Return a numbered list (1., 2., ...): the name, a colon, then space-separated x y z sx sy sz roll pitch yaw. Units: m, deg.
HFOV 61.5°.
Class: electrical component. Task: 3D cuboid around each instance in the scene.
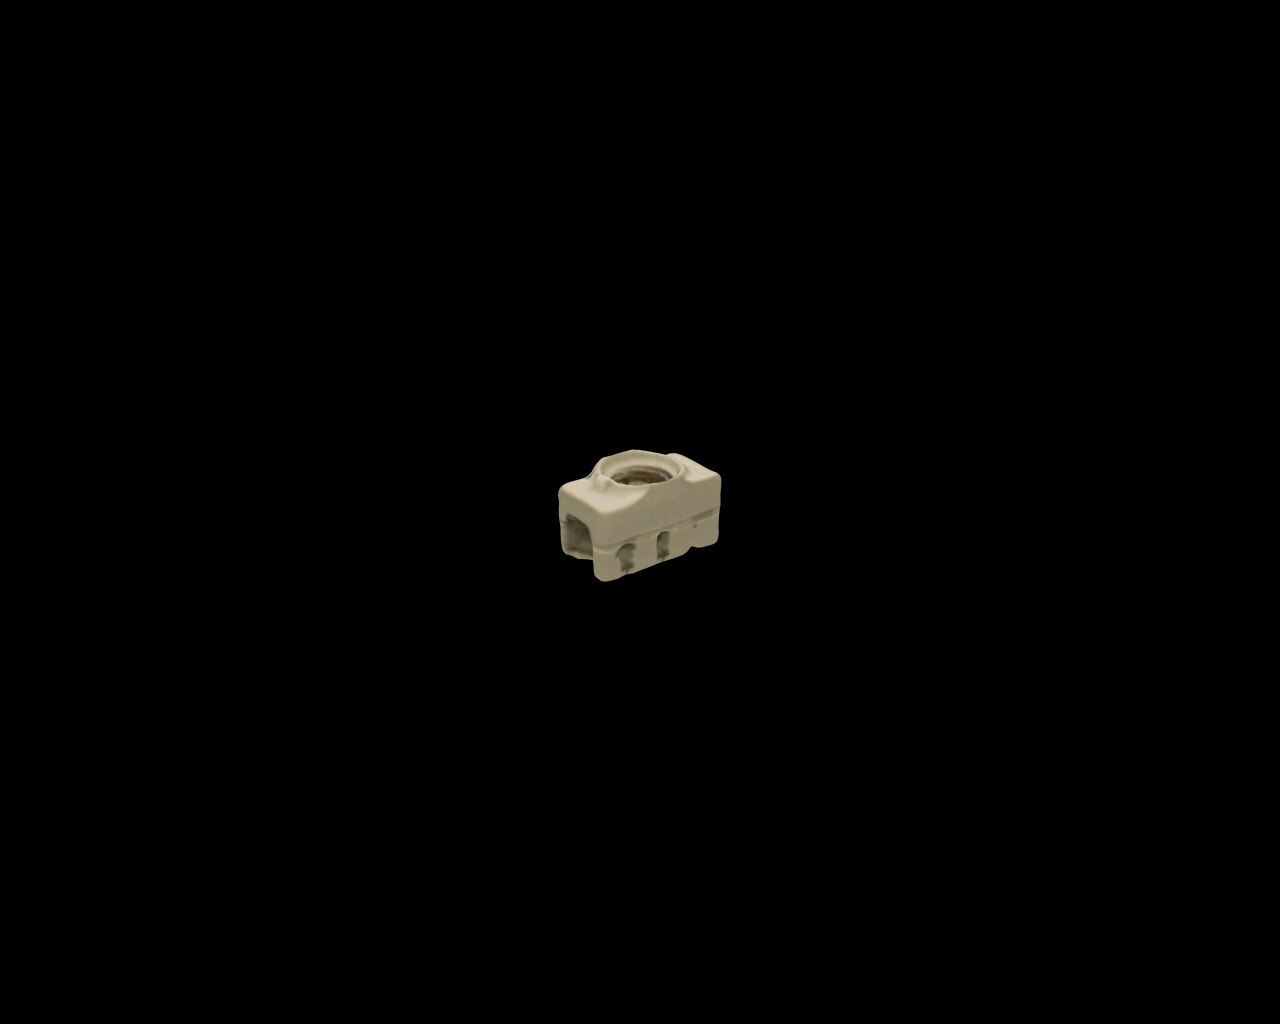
1. electrical component: 0.001 -0.003 0.650 0.090 0.055 0.050 -18 32 -31
